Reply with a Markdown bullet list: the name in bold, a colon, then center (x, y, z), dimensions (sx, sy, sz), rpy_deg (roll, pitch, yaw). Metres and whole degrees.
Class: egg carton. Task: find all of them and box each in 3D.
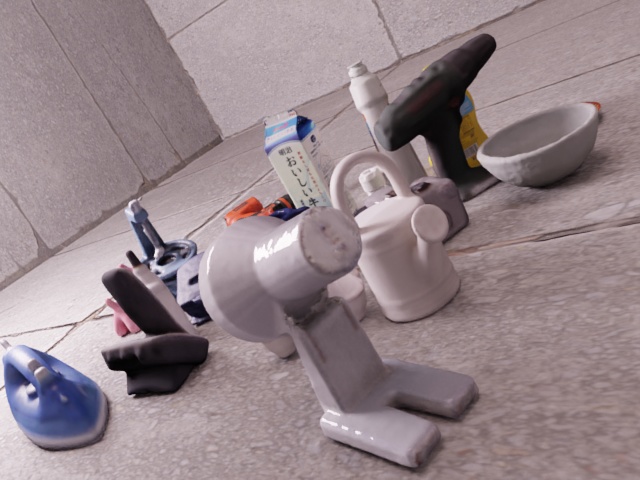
- **egg carton**: center (-0.013, 0.083, 0.734), dimensions (0.150, 0.069, 0.107), rpy_deg (-27, 18, 3)

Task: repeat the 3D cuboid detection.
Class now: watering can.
- **watering can**: center (0.083, -0.013, 0.649), dimensions (0.172, 0.194, 0.101), rpy_deg (-9, 26, 45)

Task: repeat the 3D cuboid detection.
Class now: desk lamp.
- **desk lamp**: center (0.004, 0.069, 0.515), dimensions (0.118, 0.214, 0.202), rpy_deg (-41, 22, -32)

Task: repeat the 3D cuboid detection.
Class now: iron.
- **iron**: center (-0.400, 0.211, 0.836), dimensions (0.119, 0.142, 0.257), rpy_deg (-41, 22, -33)

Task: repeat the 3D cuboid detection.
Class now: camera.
- **camera**: center (0.111, -0.035, 0.818), dimensions (0.143, 0.101, 0.136), rpy_deg (-35, 19, -19)

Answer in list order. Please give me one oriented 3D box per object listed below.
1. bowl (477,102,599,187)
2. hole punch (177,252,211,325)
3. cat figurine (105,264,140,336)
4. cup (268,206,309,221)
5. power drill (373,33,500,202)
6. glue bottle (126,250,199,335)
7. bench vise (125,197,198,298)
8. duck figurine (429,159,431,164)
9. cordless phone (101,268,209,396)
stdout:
- **bowl**: center (0.311, -0.122, 0.802), dimensions (0.167, 0.075, 0.167), rpy_deg (-25, 18, 9)
- **hole punch**: center (-0.189, 0.076, 0.973), dimensions (0.108, 0.091, 0.101), rpy_deg (-25, 19, 9)
- **cat figurine**: center (-0.372, 0.105, 1.117), dimensions (0.067, 0.118, 0.128), rpy_deg (-20, 20, 25)
- **cup**: center (-0.052, 0.000, 0.970), dimensions (0.117, 0.095, 0.091), rpy_deg (-25, 19, 10)
- **power drill**: center (0.205, -0.174, 0.883), dimensions (0.230, 0.209, 0.075), rpy_deg (-31, 19, -8)
- **glue bottle**: center (-0.253, 0.089, 0.897), dimensions (0.037, 0.173, 0.078), rpy_deg (-38, 21, -26)
- **bench vise**: center (-0.319, 0.027, 1.085), dimensions (0.206, 0.220, 0.122), rpy_deg (-11, 25, 43)
- **duck figurine**: center (0.234, -0.186, 1.069), dimensions (0.078, 0.086, 0.104), rpy_deg (-35, 19, -19)
- **cordless phone**: center (-0.258, 0.120, 0.804), dimensions (0.147, 0.185, 0.094), rpy_deg (-17, 21, 30)
